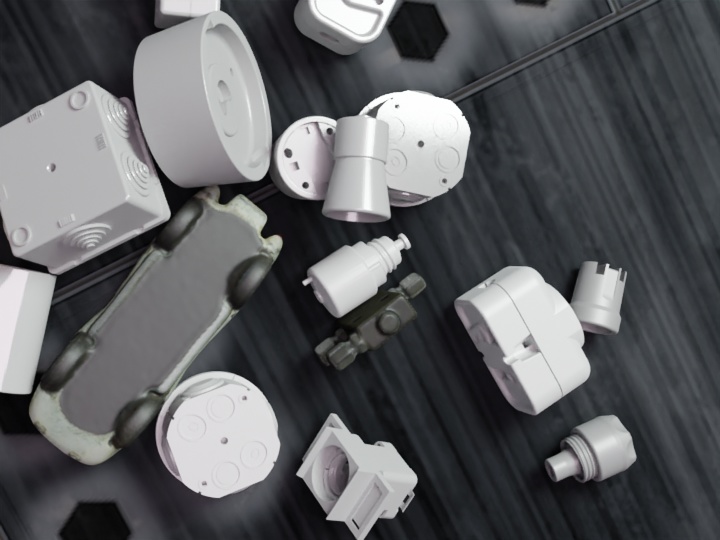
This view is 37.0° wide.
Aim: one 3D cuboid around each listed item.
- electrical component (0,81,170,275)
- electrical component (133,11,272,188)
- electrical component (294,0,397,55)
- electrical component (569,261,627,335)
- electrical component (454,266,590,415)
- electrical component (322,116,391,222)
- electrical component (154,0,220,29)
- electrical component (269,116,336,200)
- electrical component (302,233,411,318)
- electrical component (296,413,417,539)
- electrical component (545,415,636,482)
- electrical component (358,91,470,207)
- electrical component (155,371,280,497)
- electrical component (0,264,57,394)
[{"bbox_3d":[-0.176,-0.057,0.660,0.100,0.048,0.099,-25,73,12],"label":"electrical component"},{"bbox_3d":[-0.104,-0.103,0.681,0.060,0.108,0.108,-11,94,15],"label":"electrical component"},{"bbox_3d":[-0.003,-0.198,0.730,0.054,0.059,0.095,27,84,-14],"label":"electrical component"},{"bbox_3d":[0.175,0.021,0.793,0.040,0.040,0.046,17,80,-15],"label":"electrical component"},{"bbox_3d":[0.119,0.047,0.770,0.059,0.054,0.095,-32,99,-13],"label":"electrical component"},{"bbox_3d":[0.000,-0.066,0.692,0.044,0.044,0.065,6,84,-15],"label":"electrical component"},{"bbox_3d":[-0.130,-0.204,0.701,0.076,0.047,0.083,3,90,-15],"label":"electrical component"},{"bbox_3d":[-0.034,-0.074,0.729,0.055,0.047,0.055,0,91,-16],"label":"electrical component"},{"bbox_3d":[0.000,0.000,0.744,0.078,0.040,0.040,-33,99,-13],"label":"electrical component"},{"bbox_3d":[0.000,0.140,0.729,0.064,0.081,0.042,16,113,-41],"label":"electrical component"},{"bbox_3d":[0.167,0.135,0.790,0.062,0.043,0.043,-21,96,-12],"label":"electrical component"},{"bbox_3d":[0.034,-0.085,0.746,0.080,0.051,0.080,0,91,-15],"label":"electrical component"},{"bbox_3d":[-0.094,0.109,0.714,0.080,0.051,0.080,0,91,-15],"label":"electrical component"},{"bbox_3d":[-0.239,0.033,0.677,0.079,0.043,0.077,12,88,-15],"label":"electrical component"}]
